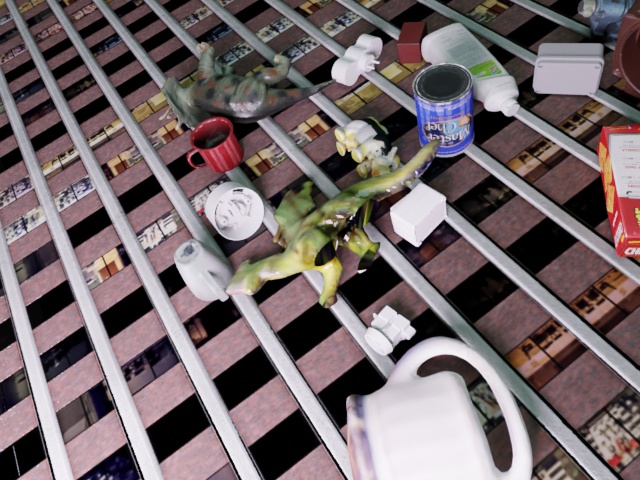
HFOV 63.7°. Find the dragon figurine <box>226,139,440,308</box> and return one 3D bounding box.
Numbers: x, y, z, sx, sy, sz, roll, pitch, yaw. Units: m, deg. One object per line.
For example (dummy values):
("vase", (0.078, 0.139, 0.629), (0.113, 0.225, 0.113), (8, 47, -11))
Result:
("dragon figurine", (0.003, -0.044, 0.880), (0.412, 0.120, 0.246), (-47, 43, -8))

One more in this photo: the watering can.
("watering can", (0.151, 0.288, 0.623), (0.224, 0.102, 0.356), (-16, 54, 7))
